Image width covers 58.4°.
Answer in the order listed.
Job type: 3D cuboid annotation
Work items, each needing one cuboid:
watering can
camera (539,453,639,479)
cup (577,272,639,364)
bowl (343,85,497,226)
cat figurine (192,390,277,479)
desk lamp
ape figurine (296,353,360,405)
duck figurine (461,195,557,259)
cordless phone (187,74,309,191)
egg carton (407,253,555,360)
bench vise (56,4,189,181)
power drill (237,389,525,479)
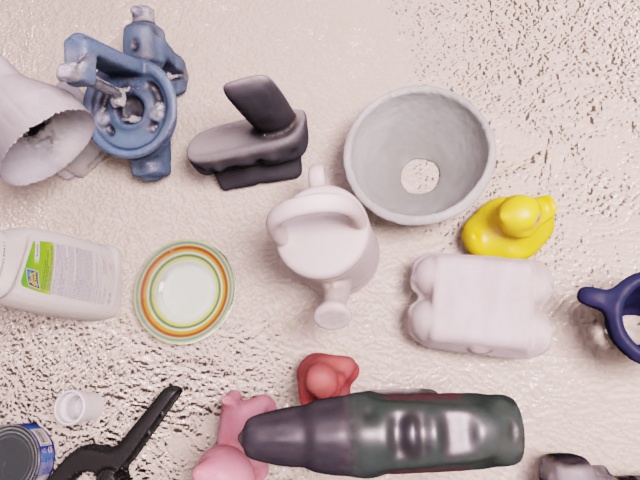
[{"bbox_3d":[0.008,0.002,0.594,0.101,0.194,0.172,-31,72,2],"label":"watering can"},{"bbox_3d":[0.281,0.271,0.520,0.136,0.101,0.143,-5,75,10],"label":"camera"},{"bbox_3d":[0.308,0.079,0.568,0.117,0.095,0.092,18,80,15],"label":"cup"},{"bbox_3d":[0.113,-0.087,0.660,0.167,0.075,0.167,-3,75,10],"label":"bowl"},{"bbox_3d":[-0.095,0.223,0.596,0.067,0.118,0.128,1,76,11],"label":"cat figurine"},{"bbox_3d":[-0.347,-0.149,0.692,0.118,0.214,0.203,-44,72,-2],"label":"desk lamp"},{"bbox_3d":[0.005,0.152,0.609,0.078,0.092,0.076,-37,72,0],"label":"ape figurine"},{"bbox_3d":[0.206,-0.019,0.618,0.104,0.086,0.077,-19,73,6],"label":"duck figurine"},{"bbox_3d":[-0.095,-0.134,0.654,0.147,0.185,0.094,-14,73,7],"label":"cordless phone"},{"bbox_3d":[0.170,0.069,0.611,0.150,0.069,0.107,3,76,12],"label":"egg carton"},{"bbox_3d":[-0.242,-0.196,0.681,0.121,0.220,0.207,-19,73,6],"label":"bench vise"},{"bbox_3d":[0.063,0.177,0.530,0.229,0.209,0.075,-6,74,10],"label":"power drill"}]
